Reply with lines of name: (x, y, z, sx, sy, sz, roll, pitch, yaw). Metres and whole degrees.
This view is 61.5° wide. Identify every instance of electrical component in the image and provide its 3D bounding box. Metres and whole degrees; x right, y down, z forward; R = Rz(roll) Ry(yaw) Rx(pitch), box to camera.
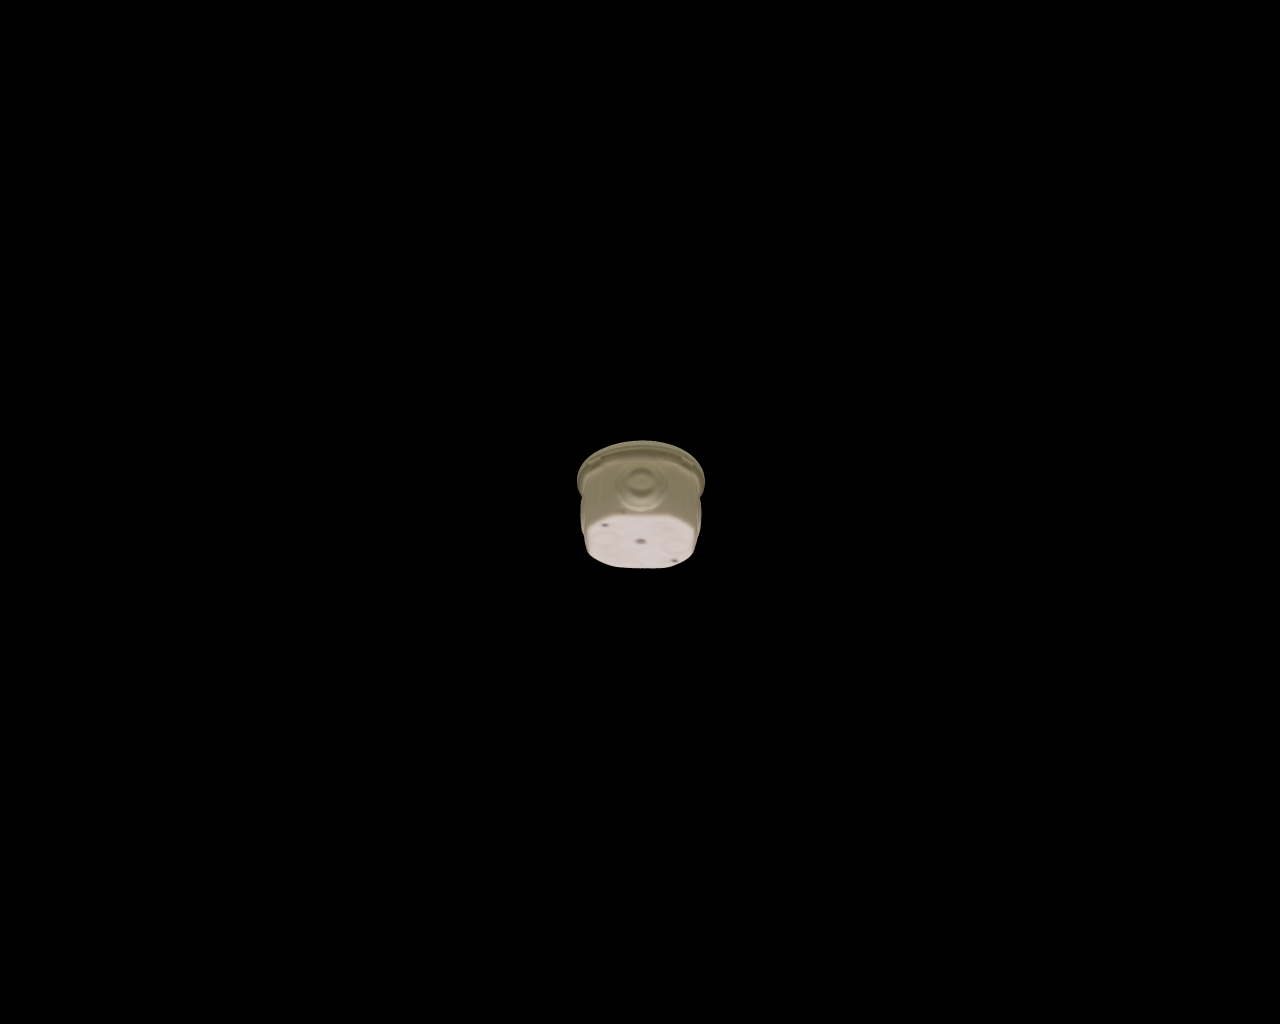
electrical component: (0.001, -0.003, 0.650, 0.080, 0.051, 0.080, 0, -32, 0)
